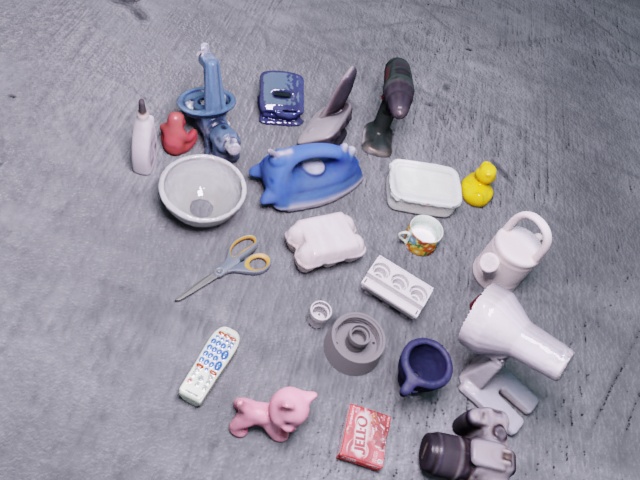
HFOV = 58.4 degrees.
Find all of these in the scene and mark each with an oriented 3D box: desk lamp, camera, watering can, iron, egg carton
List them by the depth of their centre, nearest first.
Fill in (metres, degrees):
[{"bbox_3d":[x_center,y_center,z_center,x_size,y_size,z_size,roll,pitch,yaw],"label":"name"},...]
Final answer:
[{"bbox_3d":[0.238,0.339,0.931,0.137,0.101,0.143,14,53,-5],"label":"camera"},{"bbox_3d":[0.320,0.199,0.980,0.203,0.213,0.118,42,56,16],"label":"desk lamp"},{"bbox_3d":[0.010,0.004,1.125,0.151,0.069,0.107,-14,60,-23],"label":"egg carton"},{"bbox_3d":[0.384,0.024,1.131,0.101,0.194,0.173,34,54,11],"label":"watering can"},{"bbox_3d":[-0.009,-0.153,1.186,0.259,0.141,0.118,-12,60,-22],"label":"iron"}]

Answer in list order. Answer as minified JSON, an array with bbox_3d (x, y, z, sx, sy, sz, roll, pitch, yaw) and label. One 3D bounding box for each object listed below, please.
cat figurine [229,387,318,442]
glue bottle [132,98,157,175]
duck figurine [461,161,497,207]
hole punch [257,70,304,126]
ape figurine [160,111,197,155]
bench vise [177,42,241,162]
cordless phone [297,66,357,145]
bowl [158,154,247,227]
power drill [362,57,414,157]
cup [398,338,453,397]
[{"bbox_3d":[-0.072,0.264,0.891,0.128,0.117,0.067,8,54,-9],"label":"cat figurine"},{"bbox_3d":[-0.343,-0.209,1.117,0.037,0.173,0.078,11,54,-6],"label":"glue bottle"},{"bbox_3d":[0.370,-0.134,1.306,0.077,0.086,0.104,21,53,1],"label":"duck figurine"},{"bbox_3d":[-0.087,-0.325,1.317,0.109,0.091,0.101,1,56,-14],"label":"hole punch"},{"bbox_3d":[-0.298,-0.229,1.193,0.077,0.092,0.076,26,53,4],"label":"ape figurine"},{"bbox_3d":[-0.206,-0.276,1.171,0.207,0.219,0.122,41,56,15],"label":"bench vise"},{"bbox_3d":[0.024,-0.285,1.259,0.094,0.185,0.148,23,53,2],"label":"cordless phone"},{"bbox_3d":[-0.229,-0.084,1.121,0.167,0.074,0.167,7,54,-10],"label":"bowl"},{"bbox_3d":[0.157,-0.290,1.283,0.075,0.208,0.229,12,54,-6],"label":"power drill"},{"bbox_3d":[0.164,0.237,0.986,0.091,0.095,0.118,38,55,13],"label":"cup"}]
